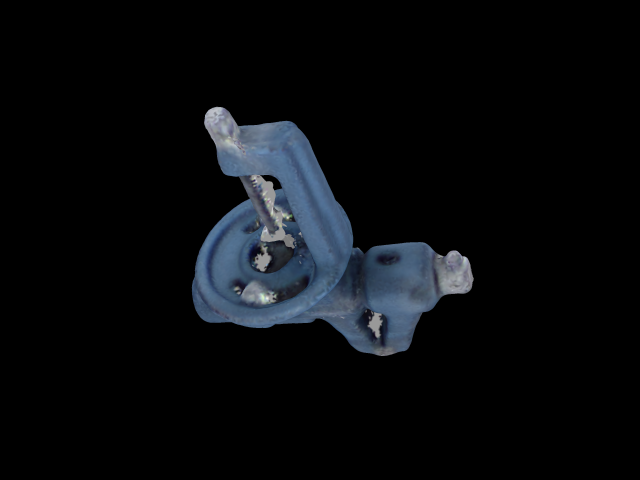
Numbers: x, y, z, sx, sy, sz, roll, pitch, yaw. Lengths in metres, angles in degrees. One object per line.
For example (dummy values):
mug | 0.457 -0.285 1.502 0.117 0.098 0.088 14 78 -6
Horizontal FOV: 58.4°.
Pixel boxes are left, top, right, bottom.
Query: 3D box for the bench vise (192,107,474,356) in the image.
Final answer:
bench vise | 0.002 -0.008 0.407 0.207 0.220 0.121 -9 53 -7
